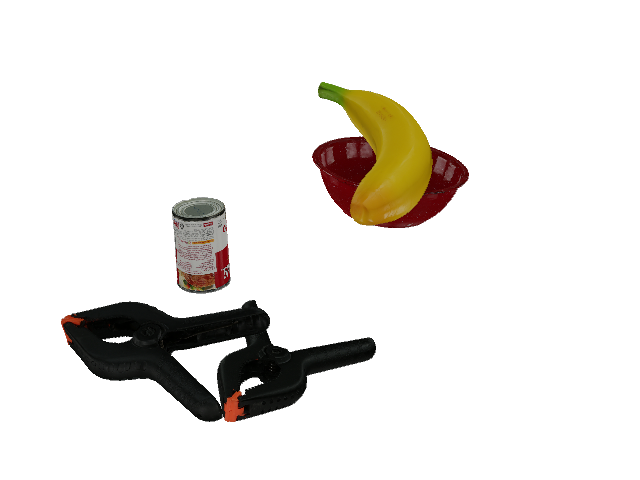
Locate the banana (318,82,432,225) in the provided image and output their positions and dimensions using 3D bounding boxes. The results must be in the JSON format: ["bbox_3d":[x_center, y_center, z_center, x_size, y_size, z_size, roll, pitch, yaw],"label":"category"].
[{"bbox_3d":[0.042,-0.058,0.722,0.069,0.037,0.198,-3,29,-6],"label":"banana"}]

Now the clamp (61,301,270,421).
[{"bbox_3d":[-0.129,0.082,0.884,0.172,0.039,0.120,17,38,21],"label":"clamp"}]

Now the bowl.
[{"bbox_3d":[0.069,-0.056,1.101,0.162,0.055,0.162,5,24,-3],"label":"bowl"}]

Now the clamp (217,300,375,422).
[{"bbox_3d":[-0.038,0.133,1.135,0.165,0.036,0.209,12,26,12],"label":"clamp"}]

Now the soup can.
[{"bbox_3d":[-0.149,0.005,1.327,0.068,0.102,0.068,-1,25,0],"label":"soup can"}]
